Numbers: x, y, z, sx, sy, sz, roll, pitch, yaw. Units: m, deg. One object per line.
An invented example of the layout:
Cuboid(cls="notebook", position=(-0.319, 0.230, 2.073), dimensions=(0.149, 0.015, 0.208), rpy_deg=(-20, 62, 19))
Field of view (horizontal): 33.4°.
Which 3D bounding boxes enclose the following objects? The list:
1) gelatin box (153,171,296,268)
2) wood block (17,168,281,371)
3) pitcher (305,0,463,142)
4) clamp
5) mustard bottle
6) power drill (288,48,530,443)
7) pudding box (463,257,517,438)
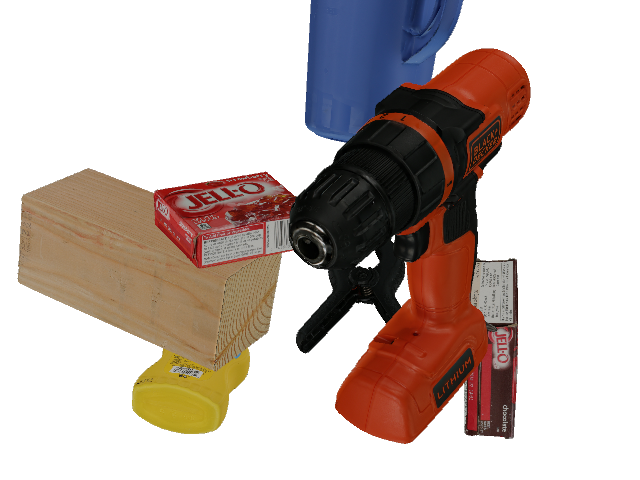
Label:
Cuboid(cls="gelatin box", position=(-0.059, -0.016, 0.724), dimensions=(0.089, 0.030, 0.073), rpy_deg=(-11, 30, -27))
Cuboid(cls="wood block", position=(-0.147, 0.020, 0.909), dimensions=(0.206, 0.090, 0.090), rpy_deg=(21, 27, 21))
Cuboid(cls="pitcher", position=(0.057, -0.208, 0.940), dimensions=(0.145, 0.243, 0.149), rpy_deg=(8, 15, 7))
Cuboid(cls="clamp", position=(0.053, 0.051, 1.078), dimensions=(0.120, 0.171, 0.039), rpy_deg=(11, -38, 11))
Cuboid(cls="mustard bottle", position=(-0.129, 0.136, 1.163), dimensions=(0.096, 0.058, 0.191), rpy_deg=(9, 24, 8))
Cuboid(cls="power drill", position=(0.046, 0.013, 0.548), dimensions=(0.057, 0.188, 0.184), rpy_deg=(24, 43, 27))
Cuboid(cls="pudding box", position=(0.123, 0.074, 0.769), dimensions=(0.039, 0.090, 0.113), rpy_deg=(2, 23, 7))
